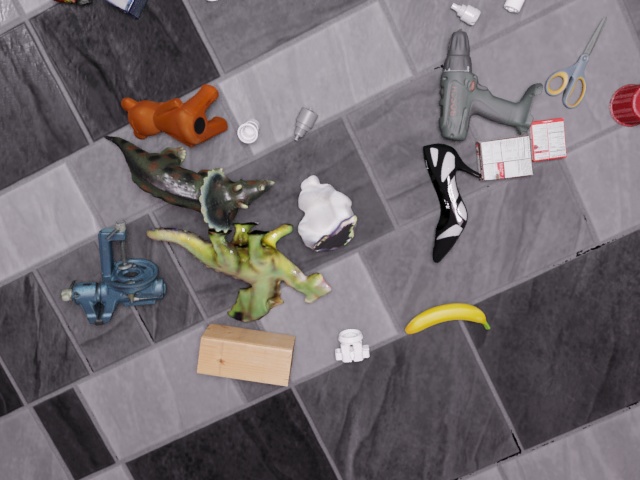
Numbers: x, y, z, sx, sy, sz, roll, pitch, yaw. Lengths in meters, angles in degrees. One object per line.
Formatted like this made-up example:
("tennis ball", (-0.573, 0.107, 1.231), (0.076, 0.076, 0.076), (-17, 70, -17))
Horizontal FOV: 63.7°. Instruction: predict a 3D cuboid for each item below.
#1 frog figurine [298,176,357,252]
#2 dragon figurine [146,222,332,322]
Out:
("frog figurine", (0.003, -0.058, 1.149), (0.136, 0.122, 0.162), (-45, 58, 15))
("dragon figurine", (-0.177, 0.080, 1.162), (0.410, 0.124, 0.240), (0, 106, 6))
